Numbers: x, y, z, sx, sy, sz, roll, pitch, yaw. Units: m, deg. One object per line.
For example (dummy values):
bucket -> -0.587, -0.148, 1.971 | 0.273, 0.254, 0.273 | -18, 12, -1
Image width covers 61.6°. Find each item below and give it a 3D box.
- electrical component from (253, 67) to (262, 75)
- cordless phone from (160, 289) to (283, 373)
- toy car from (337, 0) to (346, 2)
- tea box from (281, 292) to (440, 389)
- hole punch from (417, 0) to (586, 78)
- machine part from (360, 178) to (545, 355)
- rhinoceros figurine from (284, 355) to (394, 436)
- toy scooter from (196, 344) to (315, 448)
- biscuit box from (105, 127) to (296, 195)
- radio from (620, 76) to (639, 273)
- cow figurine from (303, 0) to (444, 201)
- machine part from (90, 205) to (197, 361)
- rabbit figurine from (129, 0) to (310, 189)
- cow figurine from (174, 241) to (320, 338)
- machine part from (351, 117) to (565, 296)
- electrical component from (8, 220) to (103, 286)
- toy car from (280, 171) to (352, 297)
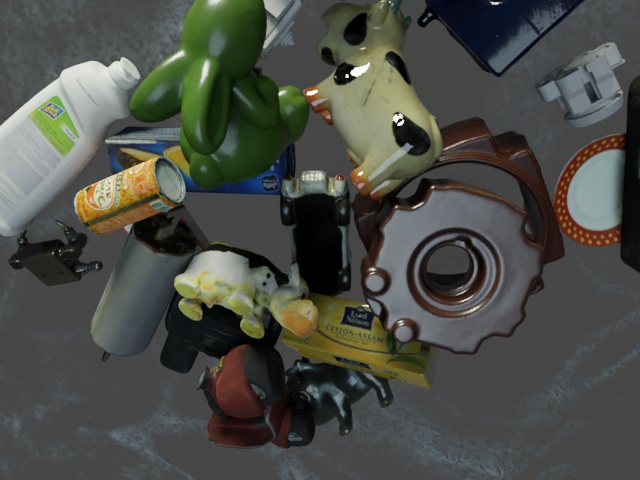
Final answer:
electrical component -> -0.096, -0.169, 0.590 | 0.063, 0.021, 0.093 | 4, 116, 4
cordless phone -> -0.140, 0.136, 0.714 | 0.146, 0.089, 0.184 | 24, 126, -7
toy car -> -0.019, -0.295, 0.484 | 0.103, 0.109, 0.161 | -7, 118, 16
tea box -> 0.052, 0.117, 0.635 | 0.170, 0.068, 0.098 | 10, 161, 22
hole punch -> 0.172, -0.226, 0.504 | 0.115, 0.092, 0.142 | 43, 115, -9
machine part -> 0.127, 0.026, 0.528 | 0.179, 0.056, 0.179 | 0, 101, 1
rhinoceros figurine -> 0.009, 0.200, 0.720 | 0.190, 0.073, 0.112 | -33, 109, 18
toy scooter -> -0.095, 0.201, 0.656 | 0.135, 0.075, 0.183 | -12, 127, 16
biscuit box -> -0.131, -0.090, 0.608 | 0.203, 0.063, 0.059 | 2, 116, 5
radio -> 0.390, -0.067, 0.548 | 0.131, 0.073, 0.229 | -12, 112, -4
cow figurine -> 0.055, -0.149, 0.521 | 0.127, 0.085, 0.195 | -29, 75, 12
machine part -> -0.212, 0.056, 0.641 | 0.079, 0.079, 0.243 | 28, 116, -7
rabbit figurine -> -0.094, -0.141, 0.483 | 0.121, 0.159, 0.170 | 26, 141, 17
cow figurine -> -0.070, 0.053, 0.603 | 0.168, 0.098, 0.068 | 12, 136, 15
machine part -> 0.151, -0.017, 0.601 | 0.202, 0.087, 0.200 | -20, 111, 16
electrical component -> -0.342, 0.018, 0.691 | 0.102, 0.045, 0.078 | -14, 140, 15
toy car -> -0.001, -0.002, 0.608 | 0.074, 0.056, 0.201 | 0, 138, 5
